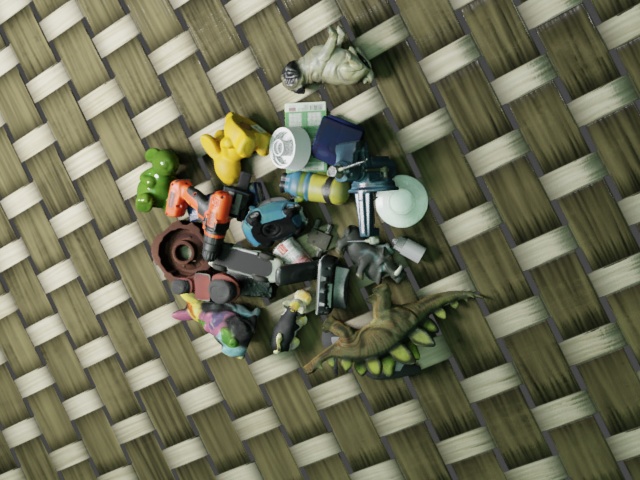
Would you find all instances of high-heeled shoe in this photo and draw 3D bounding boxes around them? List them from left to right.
[{"bbox_3d":[0.129,0.275,1.367,0.249,0.086,0.145,1,65,-3],"label":"high-heeled shoe"}]

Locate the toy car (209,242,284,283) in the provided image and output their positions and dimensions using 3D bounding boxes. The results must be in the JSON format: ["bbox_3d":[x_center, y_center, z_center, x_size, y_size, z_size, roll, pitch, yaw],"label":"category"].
[{"bbox_3d":[-0.189,0.055,1.355,0.202,0.056,0.073,14,93,15],"label":"toy car"}]

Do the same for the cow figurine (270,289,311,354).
[{"bbox_3d":[-0.079,0.208,1.381,0.068,0.098,0.167,22,101,17],"label":"cow figurine"}]

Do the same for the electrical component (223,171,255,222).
[{"bbox_3d":[-0.202,-0.110,1.342,0.075,0.048,0.119,22,103,9],"label":"electrical component"}]

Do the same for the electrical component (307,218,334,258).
[{"bbox_3d":[-0.003,-0.004,1.379,0.063,0.021,0.094,23,101,11],"label":"electrical component"}]

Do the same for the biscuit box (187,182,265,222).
[{"bbox_3d":[-0.249,-0.099,1.410,0.203,0.059,0.062,-13,93,15],"label":"biscuit box"}]

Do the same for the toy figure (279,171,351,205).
[{"bbox_3d":[-0.013,-0.127,1.334,0.180,0.089,0.082,11,113,9],"label":"toy figure"}]

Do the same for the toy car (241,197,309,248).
[{"bbox_3d":[-0.116,-0.059,1.340,0.162,0.103,0.109,-21,135,7],"label":"toy car"}]

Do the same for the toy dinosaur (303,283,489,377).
[{"bbox_3d":[0.172,0.211,1.297,0.471,0.105,0.198,-31,75,-1],"label":"toy dinosaur"}]

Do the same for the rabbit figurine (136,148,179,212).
[{"bbox_3d":[-0.404,-0.172,1.401,0.121,0.159,0.170,10,136,-25],"label":"rabbit figurine"}]

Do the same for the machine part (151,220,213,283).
[{"bbox_3d":[-0.363,0.033,1.454,0.180,0.056,0.179,1,96,12],"label":"machine part"}]

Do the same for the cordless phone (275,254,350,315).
[{"bbox_3d":[-0.025,0.117,1.311,0.089,0.184,0.146,27,118,54],"label":"cordless phone"}]

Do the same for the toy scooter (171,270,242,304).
[{"bbox_3d":[-0.273,0.115,1.369,0.184,0.135,0.075,5,95,16],"label":"toy scooter"}]

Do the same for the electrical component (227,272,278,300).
[{"bbox_3d":[-0.177,0.090,1.413,0.134,0.058,0.114,6,95,13],"label":"electrical component"}]

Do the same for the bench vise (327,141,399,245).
[{"bbox_3d":[0.106,-0.106,1.246,0.129,0.223,0.240,-1,96,31],"label":"bench vise"}]

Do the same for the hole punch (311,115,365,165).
[{"bbox_3d":[0.042,-0.237,1.305,0.142,0.092,0.115,21,100,0],"label":"hole punch"}]

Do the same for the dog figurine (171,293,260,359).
[{"bbox_3d":[-0.277,0.208,1.393,0.219,0.191,0.108,19,106,-4],"label":"dog figurine"}]

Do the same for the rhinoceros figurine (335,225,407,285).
[{"bbox_3d":[0.126,0.044,1.332,0.190,0.073,0.112,42,93,8],"label":"rhinoceros figurine"}]

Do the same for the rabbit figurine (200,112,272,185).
[{"bbox_3d":[-0.227,-0.225,1.369,0.162,0.122,0.173,33,121,11],"label":"rabbit figurine"}]

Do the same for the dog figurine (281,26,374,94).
[{"bbox_3d":[0.015,-0.400,1.308,0.190,0.121,0.172,-40,82,28],"label":"dog figurine"}]
